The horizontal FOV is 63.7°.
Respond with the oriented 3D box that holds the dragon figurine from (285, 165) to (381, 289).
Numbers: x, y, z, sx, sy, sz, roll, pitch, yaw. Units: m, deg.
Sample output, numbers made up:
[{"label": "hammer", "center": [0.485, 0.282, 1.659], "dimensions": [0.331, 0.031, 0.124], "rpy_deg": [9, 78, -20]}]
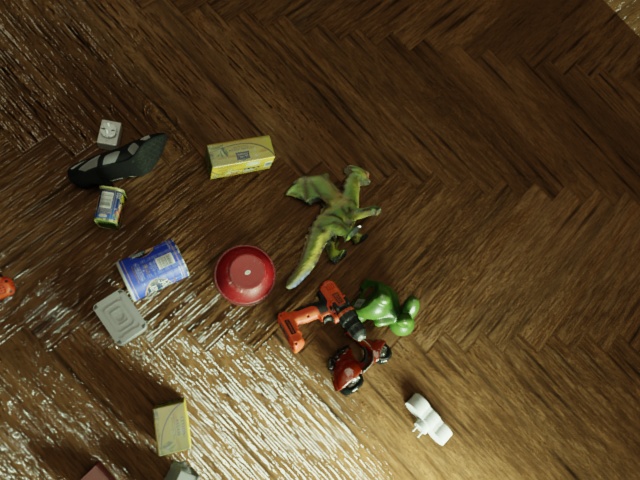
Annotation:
[{"label": "dragon figurine", "center": [0.004, -0.071, 1.403], "dimensions": [0.415, 0.245, 0.119], "rpy_deg": [-35, -21, -23]}]
